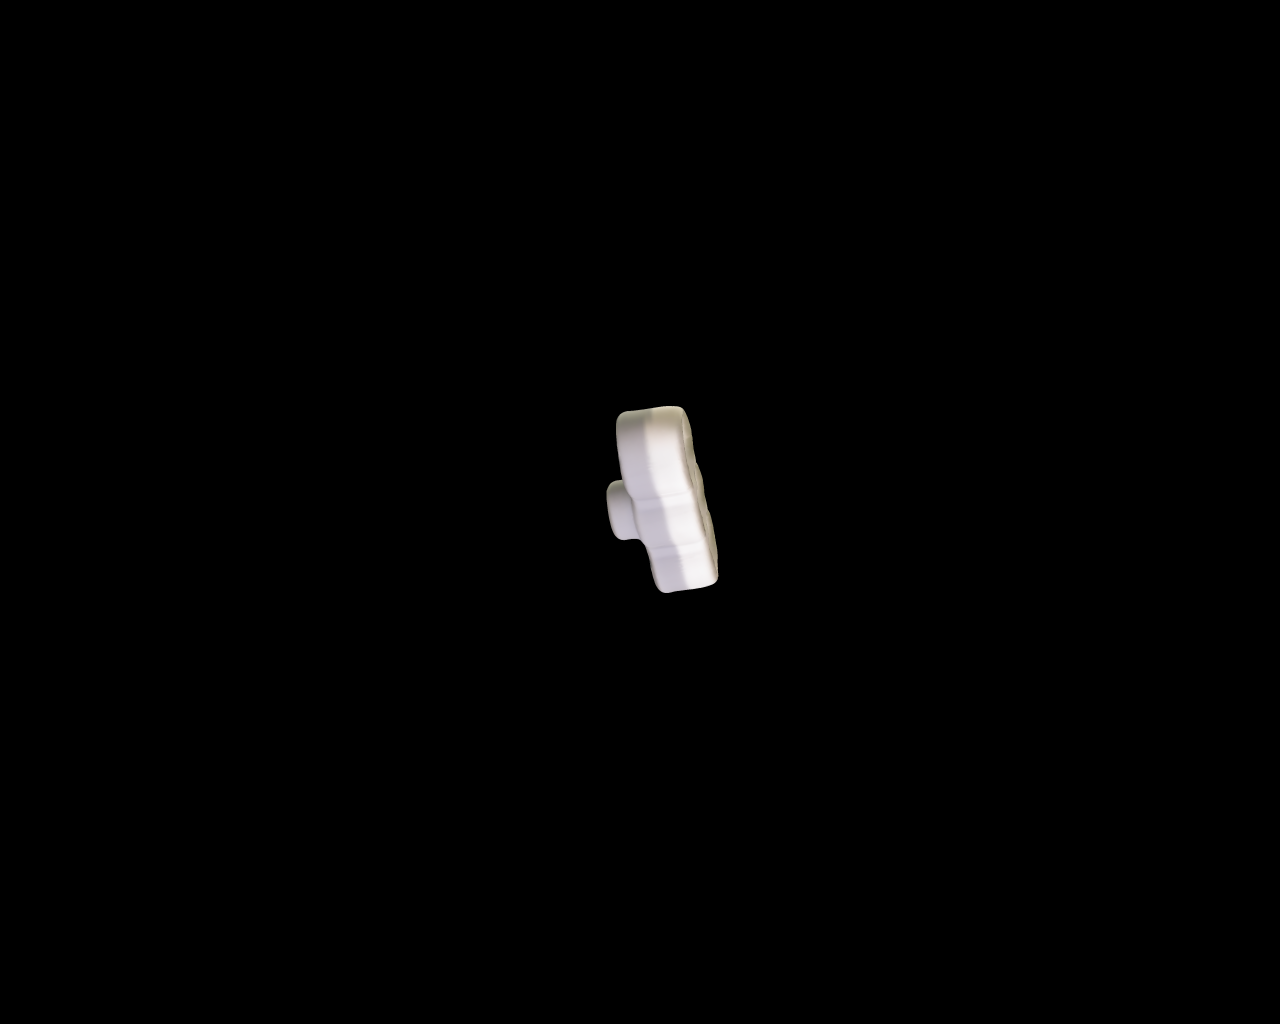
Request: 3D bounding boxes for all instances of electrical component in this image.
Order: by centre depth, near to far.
[{"bbox_3d":[0.001,-0.003,0.650,0.074,0.052,0.138,-8,-43,9],"label":"electrical component"}]
